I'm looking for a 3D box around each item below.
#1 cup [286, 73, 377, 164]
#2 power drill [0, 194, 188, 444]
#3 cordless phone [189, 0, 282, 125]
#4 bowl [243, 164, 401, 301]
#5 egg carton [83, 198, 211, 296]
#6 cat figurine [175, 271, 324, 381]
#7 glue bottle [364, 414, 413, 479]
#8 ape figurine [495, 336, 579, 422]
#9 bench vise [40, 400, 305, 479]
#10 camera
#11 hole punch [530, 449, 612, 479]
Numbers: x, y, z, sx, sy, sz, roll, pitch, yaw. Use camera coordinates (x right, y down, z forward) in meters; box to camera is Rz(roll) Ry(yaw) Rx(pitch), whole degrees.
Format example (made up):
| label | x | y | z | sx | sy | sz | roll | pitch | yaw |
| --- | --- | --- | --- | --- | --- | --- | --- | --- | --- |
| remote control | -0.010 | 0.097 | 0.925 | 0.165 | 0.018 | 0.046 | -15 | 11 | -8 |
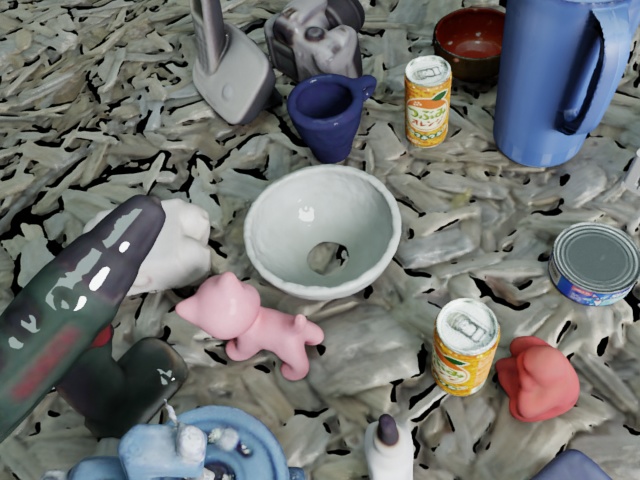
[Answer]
| label | x | y | z | sx | sy | sz | roll | pitch | yaw |
| --- | --- | --- | --- | --- | --- | --- | --- | --- | --- |
| cup | 0.021 | -0.148 | 0.709 | 0.118 | 0.095 | 0.091 | -32 | 58 | -13 |
| power drill | -0.197 | 0.092 | 0.509 | 0.075 | 0.209 | 0.230 | 31 | 65 | 25 |
| cordless phone | -0.126 | -0.257 | 0.747 | 0.094 | 0.185 | 0.147 | -35 | 59 | -15 |
| bowl | 0.006 | 0.002 | 0.622 | 0.167 | 0.075 | 0.167 | -4 | 56 | 6 |
| egg carton | -0.196 | 0.013 | 0.646 | 0.150 | 0.069 | 0.107 | -10 | 56 | 1 |
| cat figurine | -0.068 | 0.075 | 0.557 | 0.127 | 0.118 | 0.067 | 12 | 59 | 15 |
| glue bottle | 0.054 | 0.169 | 0.444 | 0.037 | 0.173 | 0.078 | -5 | 56 | 5 |
| ape figurine | 0.194 | 0.119 | 0.507 | 0.076 | 0.092 | 0.078 | 21 | 62 | 21 |
| bench vise | -0.121 | 0.190 | 0.425 | 0.207 | 0.220 | 0.121 | -18 | 56 | -4 |
| camera | 0.010 | -0.294 | 0.805 | 0.142 | 0.101 | 0.137 | 36 | 68 | 27 |
| hole punch | 0.192 | 0.232 | 0.432 | 0.101 | 0.091 | 0.108 | -33 | 58 | -14 |
